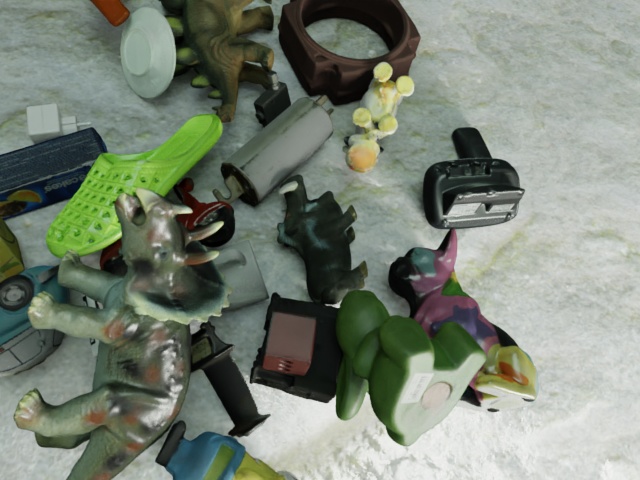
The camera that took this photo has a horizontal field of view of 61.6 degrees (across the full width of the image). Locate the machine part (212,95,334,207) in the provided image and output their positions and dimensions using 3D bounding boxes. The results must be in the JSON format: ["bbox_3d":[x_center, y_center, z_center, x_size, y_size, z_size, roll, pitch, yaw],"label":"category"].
[{"bbox_3d":[-0.060,-0.130,0.782,0.079,0.079,0.243,38,65,9],"label":"machine part"}]

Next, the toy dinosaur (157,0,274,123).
[{"bbox_3d":[-0.172,-0.365,0.859,0.199,0.105,0.471,-2,60,-6],"label":"toy dinosaur"}]

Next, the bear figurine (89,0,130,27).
[{"bbox_3d":[-0.326,-0.410,0.829,0.132,0.196,0.120,39,93,-22],"label":"bear figurine"}]

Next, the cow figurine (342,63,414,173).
[{"bbox_3d":[0.078,-0.176,0.825,0.068,0.098,0.167,25,83,-4],"label":"cow figurine"}]

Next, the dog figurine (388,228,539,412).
[{"bbox_3d":[0.182,0.099,0.700,0.192,0.108,0.219,9,62,-4],"label":"dog figurine"}]

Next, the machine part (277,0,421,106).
[{"bbox_3d":[0.047,-0.335,0.888,0.201,0.087,0.201,-20,71,-17],"label":"machine part"}]

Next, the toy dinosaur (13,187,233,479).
[{"bbox_3d":[-0.203,0.138,0.575,0.192,0.131,0.404,8,99,-6],"label":"toy dinosaur"}]

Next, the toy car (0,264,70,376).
[{"bbox_3d":[-0.353,0.102,0.617,0.162,0.109,0.103,-34,98,-13],"label":"toy car"}]

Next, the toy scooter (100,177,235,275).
[{"bbox_3d":[-0.202,-0.020,0.702,0.184,0.075,0.135,-25,48,0],"label":"toy scooter"}]

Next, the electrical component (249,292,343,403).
[{"bbox_3d":[-0.012,0.138,0.676,0.134,0.058,0.115,13,66,-2],"label":"electrical component"}]

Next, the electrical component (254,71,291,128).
[{"bbox_3d":[-0.072,-0.202,0.804,0.021,0.093,0.063,26,60,26],"label":"electrical component"}]

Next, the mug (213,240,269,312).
[{"bbox_3d":[-0.127,0.052,0.675,0.107,0.109,0.081,-22,71,-5],"label":"mug"}]

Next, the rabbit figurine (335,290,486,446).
[{"bbox_3d":[0.077,0.130,0.604,0.121,0.159,0.170,0,26,-29],"label":"rabbit figurine"}]

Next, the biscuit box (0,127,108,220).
[{"bbox_3d":[-0.382,-0.082,0.716,0.203,0.059,0.063,-22,69,-17],"label":"biscuit box"}]

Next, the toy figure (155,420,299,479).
[{"bbox_3d":[-0.097,0.271,0.590,0.180,0.082,0.089,30,84,-3],"label":"toy figure"}]

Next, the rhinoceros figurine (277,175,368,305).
[{"bbox_3d":[-0.002,-0.002,0.739,0.112,0.073,0.190,-17,71,-4],"label":"rhinoceros figurine"}]

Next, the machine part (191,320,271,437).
[{"bbox_3d":[-0.116,0.168,0.642,0.039,0.084,0.139,-24,78,-51],"label":"machine part"}]

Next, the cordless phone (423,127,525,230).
[{"bbox_3d":[0.218,-0.109,0.826,0.147,0.088,0.184,-5,55,-11],"label":"cordless phone"}]

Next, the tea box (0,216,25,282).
[{"bbox_3d":[-0.445,0.035,0.622,0.170,0.068,0.098,-34,39,-18],"label":"tea box"}]
